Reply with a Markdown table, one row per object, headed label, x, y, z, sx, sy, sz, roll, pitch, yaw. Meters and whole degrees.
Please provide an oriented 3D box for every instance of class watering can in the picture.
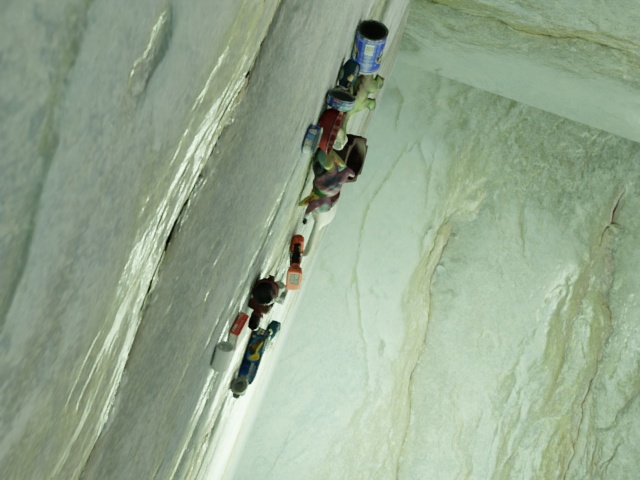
| label | x | y | z | sx | sy | sz | roll | pitch | yaw |
| --- | --- | --- | --- | --- | --- | --- | --- | --- | --- |
| watering can | 0.007 | -0.108 | 2.151 | 0.104 | 0.355 | 0.219 | 19 | -30 | 5 |

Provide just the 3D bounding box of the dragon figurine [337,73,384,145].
| label | x | y | z | sx | sy | sz | roll | pitch | yaw |
| --- | --- | --- | --- | --- | --- | --- | --- | --- | --- |
| dragon figurine | 0.135 | -0.541 | 1.845 | 0.122 | 0.403 | 0.246 | 22 | 24 | 12 |
